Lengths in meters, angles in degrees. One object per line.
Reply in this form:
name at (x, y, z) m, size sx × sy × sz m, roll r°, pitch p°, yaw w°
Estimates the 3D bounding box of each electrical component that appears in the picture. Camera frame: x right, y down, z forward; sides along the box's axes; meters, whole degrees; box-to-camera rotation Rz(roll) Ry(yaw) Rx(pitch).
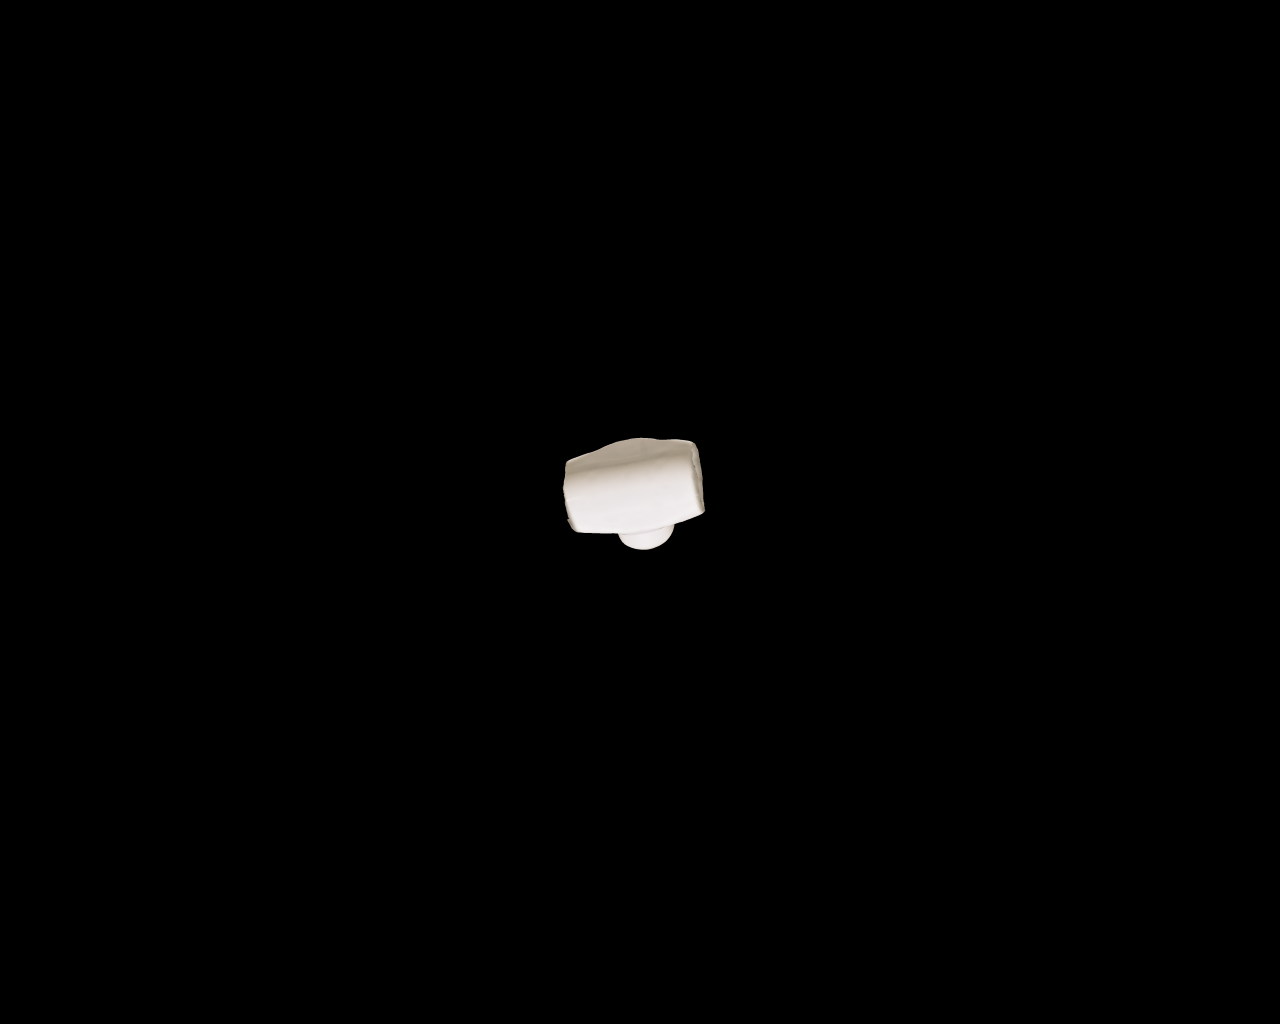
electrical component at (0.001, -0.003, 0.650) m, size 0.077 × 0.044 × 0.079 m, roll -9°, pitch -46°, yaw 9°
